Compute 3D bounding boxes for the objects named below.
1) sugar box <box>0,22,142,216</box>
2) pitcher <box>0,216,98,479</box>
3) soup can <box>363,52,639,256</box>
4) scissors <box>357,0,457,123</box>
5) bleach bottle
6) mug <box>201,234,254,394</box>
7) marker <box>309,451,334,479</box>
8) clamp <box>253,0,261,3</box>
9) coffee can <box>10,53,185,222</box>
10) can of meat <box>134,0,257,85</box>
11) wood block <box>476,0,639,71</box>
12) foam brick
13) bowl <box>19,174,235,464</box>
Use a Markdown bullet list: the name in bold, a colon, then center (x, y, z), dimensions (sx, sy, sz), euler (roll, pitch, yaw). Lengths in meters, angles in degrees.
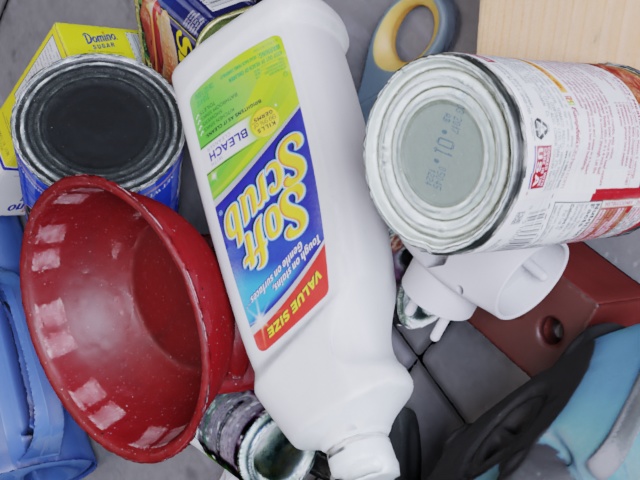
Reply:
- **sugar box**: center (-0.182, -0.082, 0.768), dimensions (0.177, 0.093, 0.048), euler (-40, 65, 39)
- **pitcher**: center (-0.265, 0.084, 0.845), dimensions (0.149, 0.145, 0.243), euler (-21, 72, 6)
- **soup can**: center (0.074, -0.031, 0.380), dimensions (0.069, 0.102, 0.068), euler (6, 98, 46)
- **scissors**: center (0.017, -0.082, 0.622), dimensions (0.202, 0.016, 0.096), euler (-8, 86, 45)
- **bleach bottle**: center (-0.004, 0.001, 0.541), dimensions (0.103, 0.068, 0.251), euler (-30, 61, 24)
- **mug**: center (-0.060, 0.047, 0.652), dimensions (0.117, 0.093, 0.081), euler (-147, 56, -68)
- **marker**: center (0.034, 0.149, 0.622), dimensions (0.121, 0.020, 0.020), euler (20, 108, 42)
- **clamp**: center (-0.029, -0.217, 0.641), dimensions (0.120, 0.039, 0.171), euler (-35, 72, 36)
- **coffee can**: center (-0.140, -0.036, 0.684), dimensions (0.103, 0.102, 0.140), euler (62, 159, 21)
- **can of meat**: center (-0.071, -0.115, 0.661), dimensions (0.084, 0.057, 0.102), euler (45, 149, 36)
- **wood block**: center (0.130, -0.128, 0.451), dimensions (0.091, 0.090, 0.206), euler (11, 102, 44)
- **foam brick**: center (0.108, 0.028, 0.513), dimensions (0.078, 0.051, 0.053), euler (42, 122, 34)
- **bowl**: center (-0.098, 0.038, 0.591), dimensions (0.162, 0.055, 0.162), euler (16, 114, 40)
